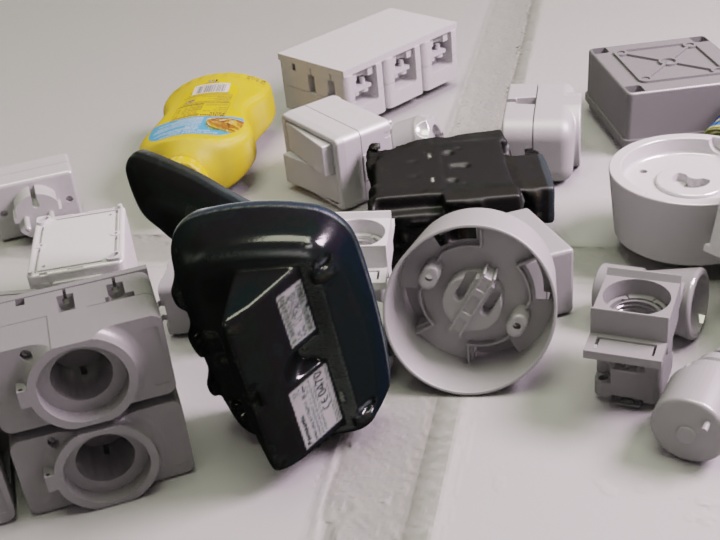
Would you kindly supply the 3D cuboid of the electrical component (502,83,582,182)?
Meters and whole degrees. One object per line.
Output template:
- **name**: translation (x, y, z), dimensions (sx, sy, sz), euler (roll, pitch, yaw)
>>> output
- **electrical component**: translation (0.148, -0.112, 0.866), dimensions (0.059, 0.053, 0.095), euler (1, 32, 12)

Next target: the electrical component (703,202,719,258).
- **electrical component**: translation (0.319, -0.035, 0.662), dimensions (0.186, 0.060, 0.105), euler (-12, 29, -35)

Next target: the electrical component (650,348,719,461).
- **electrical component**: translation (0.184, 0.067, 0.574), dimensions (0.040, 0.040, 0.078), euler (13, 36, 28)

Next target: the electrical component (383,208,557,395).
- **electrical component**: translation (0.067, 0.015, 0.631), dimensions (0.099, 0.099, 0.064), euler (3, 26, 14)

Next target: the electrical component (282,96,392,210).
- **electrical component**: translation (-0.024, -0.096, 0.863), dimensions (0.061, 0.061, 0.096), euler (-25, 35, -27)

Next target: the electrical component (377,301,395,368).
- **electrical component**: translation (-0.010, 0.039, 0.654), dimensions (0.062, 0.043, 0.043), euler (4, 32, 19)

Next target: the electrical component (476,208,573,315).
- **electrical component**: translation (0.089, 0.001, 0.695), dimensions (0.077, 0.047, 0.065), euler (-13, 31, -14)

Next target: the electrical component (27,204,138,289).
- **electrical component**: translation (-0.183, 0.007, 0.721), dimensions (0.062, 0.061, 0.096), euler (-10, 31, -6)

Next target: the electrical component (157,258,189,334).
- **electrical component**: translation (-0.098, 0.015, 0.712), dimensions (0.064, 0.042, 0.081), euler (-6, 30, 7)

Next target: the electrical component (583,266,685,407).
- **electrical component**: translation (0.155, 0.038, 0.606), dimensions (0.042, 0.063, 0.081), euler (7, 33, 23)

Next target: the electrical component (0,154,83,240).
- **electrical component**: translation (-0.253, -0.050, 0.843), dimensions (0.066, 0.047, 0.076), euler (-14, 32, -14)

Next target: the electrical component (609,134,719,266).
- **electrical component**: translation (0.224, -0.043, 0.731), dimensions (0.108, 0.060, 0.108), euler (-5, 31, 3)

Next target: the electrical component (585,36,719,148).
- **electrical component**: translation (0.258, -0.150, 0.907), dimensions (0.109, 0.056, 0.108), euler (-7, 32, -4)

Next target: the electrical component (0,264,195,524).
- **electrical component**: translation (-0.190, 0.077, 0.562), dimensions (0.186, 0.105, 0.060), euler (-14, 32, -12)

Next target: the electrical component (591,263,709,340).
- **electrical component**: translation (0.176, 0.016, 0.662), dimensions (0.065, 0.044, 0.044), euler (9, 34, 32)

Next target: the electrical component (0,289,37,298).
- **electrical component**: translation (-0.228, 0.056, 0.648), dimensions (0.062, 0.061, 0.096), euler (-4, 31, 2)

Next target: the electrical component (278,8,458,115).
- **electrical component**: translation (0.011, -0.189, 1.011), dimensions (0.150, 0.061, 0.089), euler (-30, 39, -35)

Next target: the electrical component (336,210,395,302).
- **electrical component**: translation (0.000, 0.000, 0.697), dimensions (0.042, 0.063, 0.081), euler (0, 32, 7)

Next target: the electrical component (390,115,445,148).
- **electrical component**: translation (0.036, -0.101, 0.881), dimensions (0.062, 0.043, 0.043), euler (-14, 26, 26)
